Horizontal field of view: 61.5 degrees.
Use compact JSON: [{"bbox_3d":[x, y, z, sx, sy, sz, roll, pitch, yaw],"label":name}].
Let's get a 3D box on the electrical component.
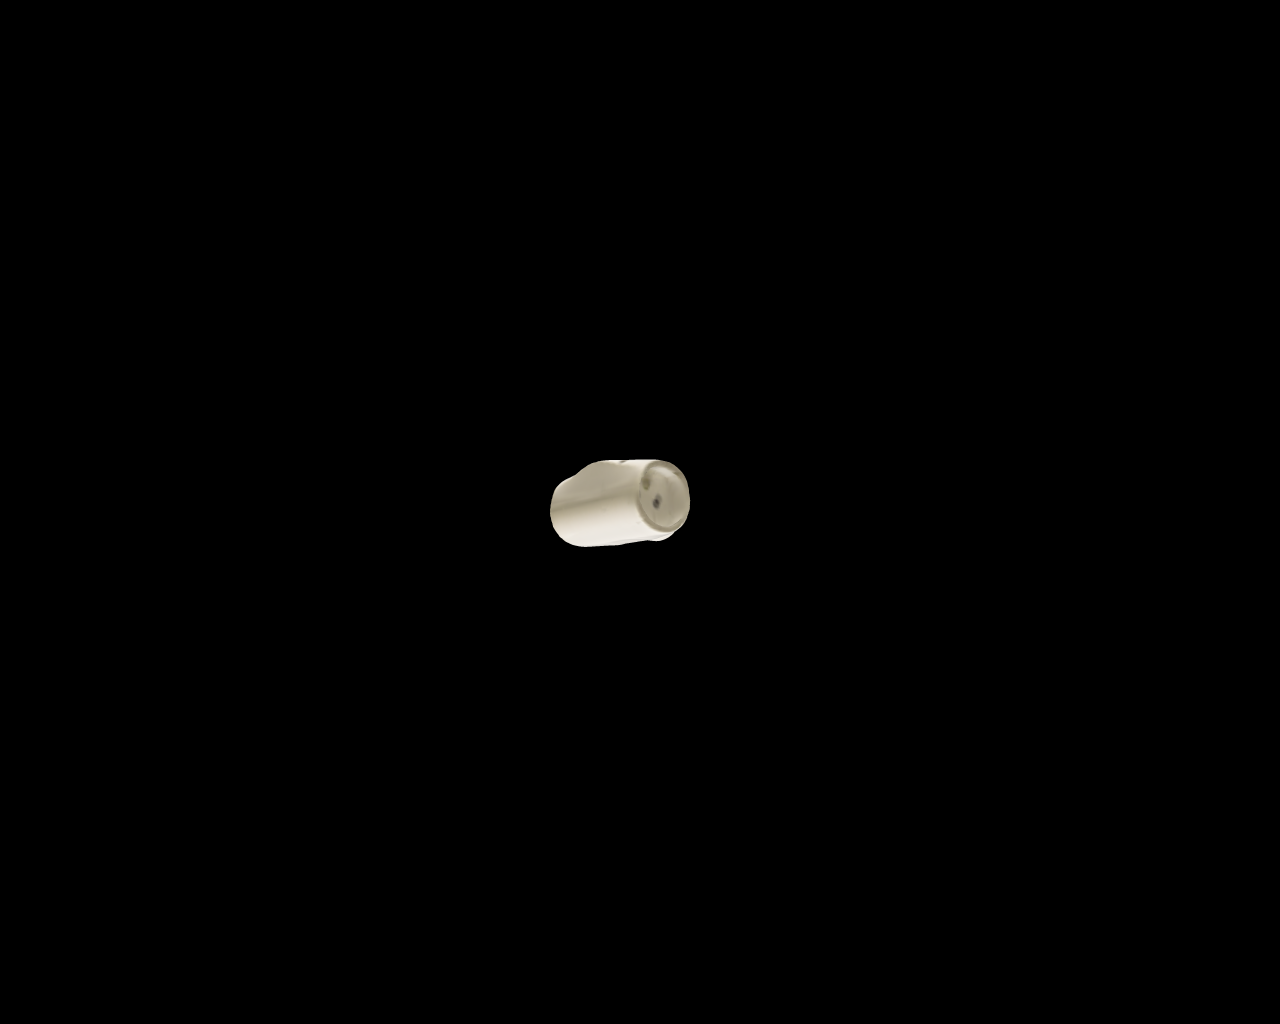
[{"bbox_3d":[0.001,-0.003,0.650,0.079,0.043,0.077,10,-14,-42],"label":"electrical component"}]
